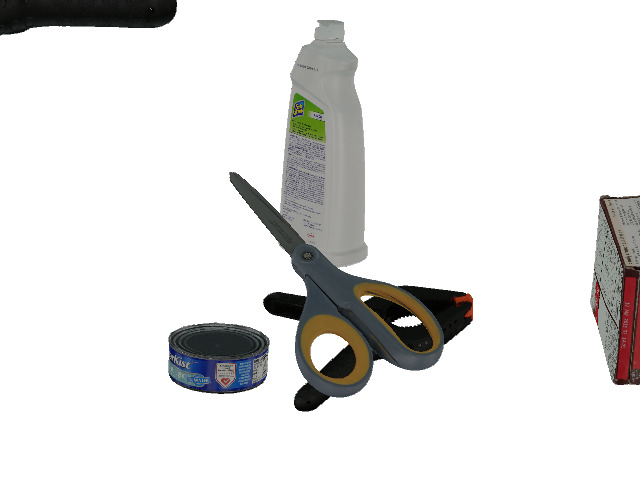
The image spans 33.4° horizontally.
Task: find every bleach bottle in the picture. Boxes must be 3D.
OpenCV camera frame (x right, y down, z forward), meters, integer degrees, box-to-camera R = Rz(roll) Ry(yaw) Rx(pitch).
[{"bbox_3d":[0.008,-0.105,1.133,0.103,0.251,0.067,20,24,40],"label":"bleach bottle"}]

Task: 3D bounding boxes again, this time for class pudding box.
[{"bbox_3d":[0.211,0.031,0.723,0.039,0.090,0.113,0,27,4],"label":"pudding box"}]

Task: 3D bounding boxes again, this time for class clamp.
[{"bbox_3d":[-0.173,-0.140,0.605,0.171,0.039,0.120,-6,23,-13],"label":"clamp"},{"bbox_3d":[0.053,0.095,1.057,0.210,0.036,0.164,-8,38,-2],"label":"clamp"}]

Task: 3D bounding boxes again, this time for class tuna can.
[{"bbox_3d":[-0.087,0.099,0.906,0.086,0.034,0.086,4,14,-1],"label":"tuna can"}]

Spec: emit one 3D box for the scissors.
[{"bbox_3d":[-0.016,0.027,0.664,0.202,0.016,0.096,33,55,27],"label":"scissors"}]
